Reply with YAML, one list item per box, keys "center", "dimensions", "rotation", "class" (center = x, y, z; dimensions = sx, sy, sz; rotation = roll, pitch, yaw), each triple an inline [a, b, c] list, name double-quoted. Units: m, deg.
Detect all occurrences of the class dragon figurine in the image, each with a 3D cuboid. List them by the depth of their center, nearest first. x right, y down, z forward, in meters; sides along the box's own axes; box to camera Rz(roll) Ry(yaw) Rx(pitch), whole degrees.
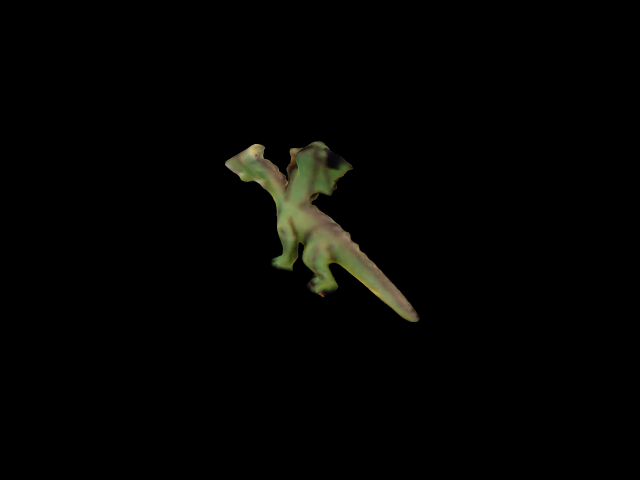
- center: [0.003, -0.043, 0.850]
  dimensions: [0.414, 0.237, 0.124]
  rotation: [27, 47, 28]
  class: "dragon figurine"
